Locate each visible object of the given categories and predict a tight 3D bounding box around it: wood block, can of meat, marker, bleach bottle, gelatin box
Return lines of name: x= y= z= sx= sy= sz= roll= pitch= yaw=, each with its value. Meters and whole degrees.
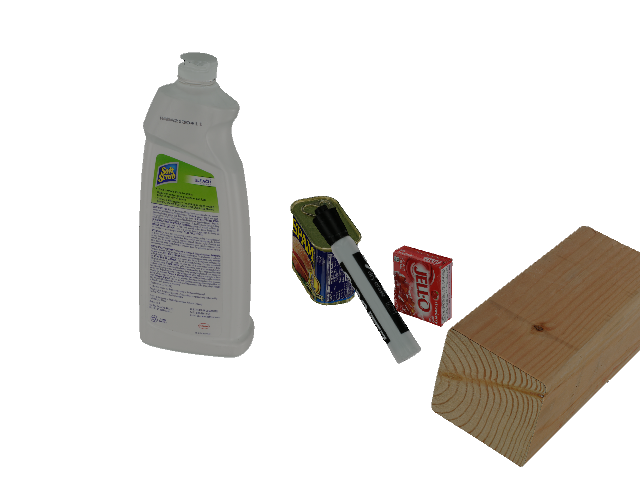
wood block: x=0.192 y=0.079 z=0.878 sx=0.091 sy=0.090 sz=0.205 roll=31 pitch=42 yaw=30
can of meat: x=0.004 y=0.012 z=1.204 sx=0.057 sy=0.084 sz=0.102 roll=-11 pitch=37 yaw=-18
marker: x=0.030 y=0.028 z=0.731 sx=0.020 sy=0.121 sz=0.020 roll=-29 pitch=-11 yaw=-7
bleach bottle: x=-0.099 y=-0.029 z=0.888 sx=0.102 sy=0.251 sz=0.068 roll=7 pitch=24 yaw=3
gelatin box: x=0.130 y=0.057 z=1.359 sx=0.073 sy=0.089 sz=0.030 roll=18 pitch=34 yaw=35
